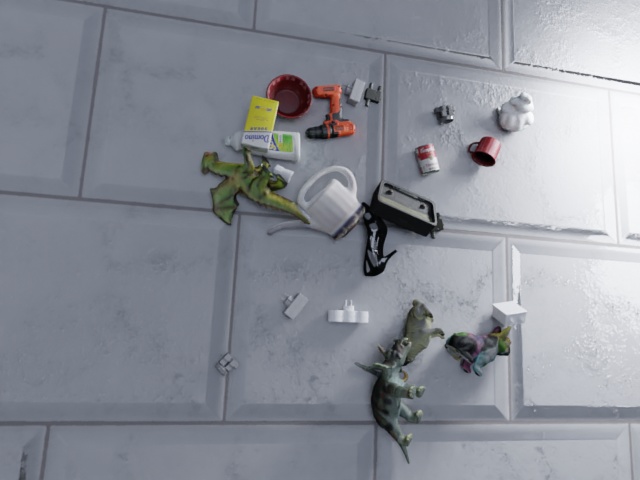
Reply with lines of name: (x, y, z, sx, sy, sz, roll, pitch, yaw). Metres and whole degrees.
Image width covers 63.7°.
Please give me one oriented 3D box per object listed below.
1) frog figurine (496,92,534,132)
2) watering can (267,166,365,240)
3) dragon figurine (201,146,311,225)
frog figurine: (0.756, -0.483, 1.957, 0.137, 0.158, 0.124, 32, 77, -7)
watering can: (0.005, -0.088, 1.745, 0.224, 0.104, 0.348, 44, 87, -3)
dragon figurine: (-0.241, -0.149, 1.695, 0.241, 0.122, 0.411, -39, 85, 8)
